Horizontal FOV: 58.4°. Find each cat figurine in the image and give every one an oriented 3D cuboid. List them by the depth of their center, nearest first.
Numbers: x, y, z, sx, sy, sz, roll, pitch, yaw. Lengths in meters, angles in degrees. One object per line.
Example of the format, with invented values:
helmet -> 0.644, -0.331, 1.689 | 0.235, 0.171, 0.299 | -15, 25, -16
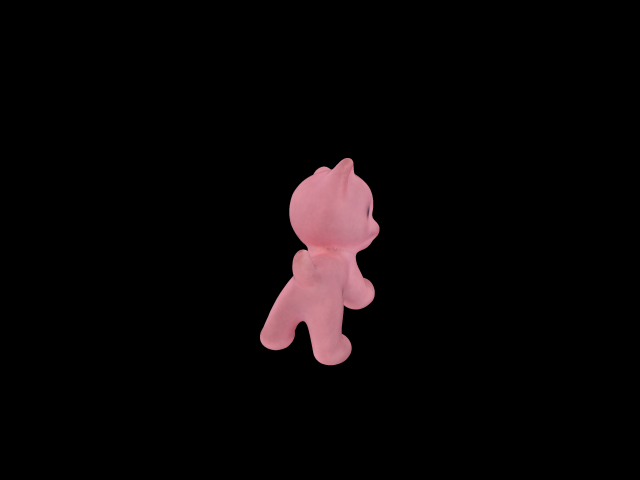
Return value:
cat figurine -> 0.004, 0.001, 0.400 | 0.067, 0.118, 0.128 | 8, 32, 14
